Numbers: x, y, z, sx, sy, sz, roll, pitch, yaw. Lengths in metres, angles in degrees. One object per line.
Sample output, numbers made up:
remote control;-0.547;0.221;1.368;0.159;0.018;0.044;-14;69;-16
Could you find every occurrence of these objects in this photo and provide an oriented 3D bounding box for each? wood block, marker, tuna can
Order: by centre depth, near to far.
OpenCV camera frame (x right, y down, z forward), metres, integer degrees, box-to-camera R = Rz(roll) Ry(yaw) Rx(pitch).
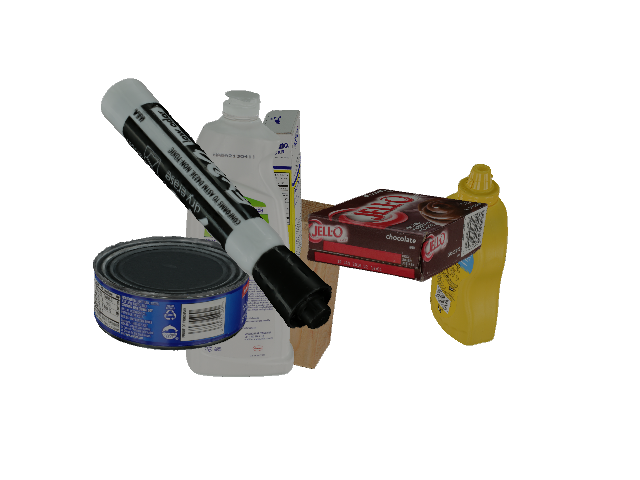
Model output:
marker;-0.037;-0.014;0.370;0.121;0.020;0.020;46;25;26
tuna can;-0.082;0.028;0.588;0.086;0.034;0.086;4;20;-2
wood block;-0.028;0.056;1.454;0.090;0.206;0.090;11;21;11

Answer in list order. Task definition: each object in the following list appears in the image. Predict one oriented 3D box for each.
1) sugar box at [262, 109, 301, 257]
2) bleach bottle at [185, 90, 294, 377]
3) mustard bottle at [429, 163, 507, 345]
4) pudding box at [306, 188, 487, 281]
sugar box;-0.047;-0.060;1.276;0.048;0.176;0.093;-1;23;5
bleach bottle;-0.067;-0.005;0.935;0.102;0.251;0.068;0;21;-12
mustard bottle;0.154;0.008;1.095;0.058;0.192;0.096;-9;37;-15
pudding box;0.056;-0.006;0.755;0.090;0.039;0.113;11;15;28
